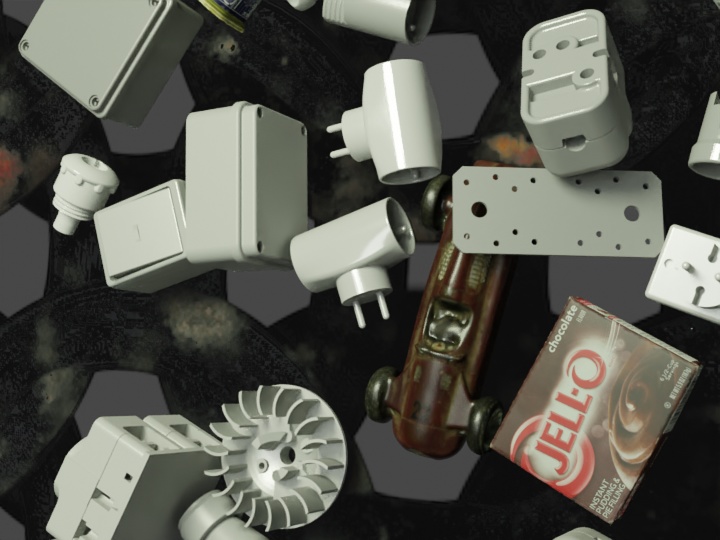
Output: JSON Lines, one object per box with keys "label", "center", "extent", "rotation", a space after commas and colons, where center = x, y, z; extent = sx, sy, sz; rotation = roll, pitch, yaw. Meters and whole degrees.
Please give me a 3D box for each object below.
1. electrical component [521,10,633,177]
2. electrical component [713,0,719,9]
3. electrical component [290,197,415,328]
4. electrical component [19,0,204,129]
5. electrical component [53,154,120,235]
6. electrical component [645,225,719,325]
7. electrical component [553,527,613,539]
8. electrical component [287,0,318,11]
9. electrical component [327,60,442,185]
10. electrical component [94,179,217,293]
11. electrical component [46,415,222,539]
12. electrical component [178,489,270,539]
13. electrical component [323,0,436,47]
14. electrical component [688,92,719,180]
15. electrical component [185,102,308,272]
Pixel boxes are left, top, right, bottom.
{"label": "electrical component", "center": [0.136, -0.107, 0.672], "extent": [0.054, 0.059, 0.095], "rotation": [-12, 46, 23]}
{"label": "electrical component", "center": [0.249, -0.175, 0.651], "extent": [0.062, 0.043, 0.043], "rotation": [-42, 69, 13]}
{"label": "electrical component", "center": [0.000, 0.000, 0.746], "extent": [0.077, 0.044, 0.079], "rotation": [-22, 76, 22]}
{"label": "electrical component", "center": [-0.199, -0.187, 0.854], "extent": [0.109, 0.056, 0.108], "rotation": [38, 100, 24]}
{"label": "electrical component", "center": [-0.225, -0.058, 0.859], "extent": [0.048, 0.048, 0.062], "rotation": [36, 106, 24]}
{"label": "electrical component", "center": [0.206, 0.005, 0.631], "extent": [0.066, 0.077, 0.047], "rotation": [22, 93, 26]}
{"label": "electrical component", "center": [0.128, 0.210, 0.654], "extent": [0.054, 0.059, 0.095], "rotation": [26, 95, 25]}
{"label": "electrical component", "center": [-0.032, -0.222, 0.793], "extent": [0.061, 0.035, 0.035], "rotation": [-40, 70, 14]}
{"label": "electrical component", "center": [0.013, -0.098, 0.752], "extent": [0.079, 0.043, 0.077], "rotation": [-12, 79, 23]}
{"label": "electrical component", "center": [-0.146, -0.027, 0.808], "extent": [0.096, 0.061, 0.061], "rotation": [-20, 76, 22]}
{"label": "electrical component", "center": [-0.179, 0.197, 0.774], "extent": [0.060, 0.105, 0.186], "rotation": [28, 96, 25]}
{"label": "electrical component", "center": [-0.097, 0.191, 0.770], "extent": [0.055, 0.045, 0.045], "rotation": [42, 102, 24]}
{"label": "electrical component", "center": [0.008, -0.190, 0.765], "extent": [0.081, 0.043, 0.043], "rotation": [22, 93, 26]}
{"label": "electrical component", "center": [0.225, -0.081, 0.654], "extent": [0.040, 0.040, 0.046], "rotation": [13, 83, 26]}
{"label": "electrical component", "center": [-0.079, -0.057, 0.772], "extent": [0.057, 0.078, 0.113], "rotation": [-4, 82, 28]}
